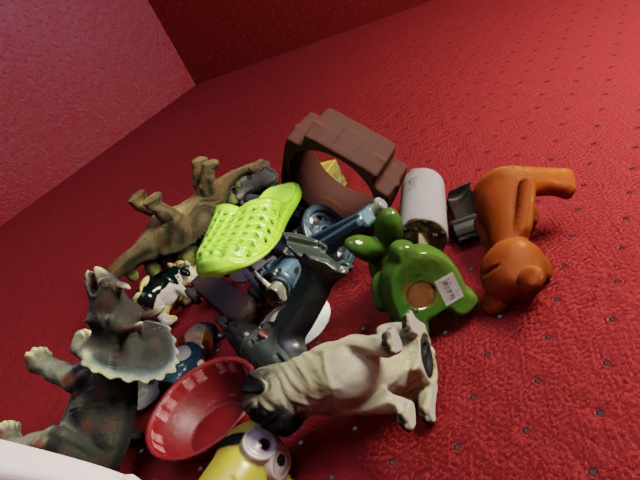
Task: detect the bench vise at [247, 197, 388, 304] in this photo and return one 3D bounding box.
[{"bbox_3d":[0.004,0.006,0.862,0.241,0.129,0.223,-32,0,37],"label":"bench vise"}]

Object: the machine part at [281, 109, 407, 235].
[{"bbox_3d":[0.038,-0.114,0.933,0.201,0.201,0.087,30,60,9],"label":"machine part"}]

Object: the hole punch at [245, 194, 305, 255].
[{"bbox_3d":[-0.084,-0.042,1.008,0.142,0.092,0.116,14,24,7],"label":"hole punch"}]

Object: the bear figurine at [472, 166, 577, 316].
[{"bbox_3d":[0.265,0.000,0.695,0.132,0.120,0.196,9,55,-16],"label":"bear figurine"}]

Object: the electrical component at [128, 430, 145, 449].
[{"bbox_3d":[-0.295,0.296,0.763,0.094,0.021,0.063,-16,30,19],"label":"electrical component"}]

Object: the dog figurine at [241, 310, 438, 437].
[{"bbox_3d":[0.025,0.154,0.611,0.191,0.172,0.121,-14,73,27],"label":"dog figurine"}]

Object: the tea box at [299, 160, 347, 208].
[{"bbox_3d":[-0.023,-0.093,1.132,0.098,0.068,0.170,-6,34,35],"label":"tea box"}]

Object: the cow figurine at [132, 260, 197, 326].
[{"bbox_3d":[-0.290,0.087,1.034,0.068,0.098,0.167,-15,30,36],"label":"cow figurine"}]

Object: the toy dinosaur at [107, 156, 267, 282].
[{"bbox_3d":[-0.302,-0.022,1.119,0.471,0.198,0.105,-34,29,-13],"label":"toy dinosaur"}]

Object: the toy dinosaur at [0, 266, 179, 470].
[{"bbox_3d":[-0.307,0.241,0.704,0.192,0.131,0.404,9,80,25],"label":"toy dinosaur"}]

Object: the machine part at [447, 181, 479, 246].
[{"bbox_3d":[0.234,-0.041,0.850,0.084,0.039,0.139,-25,29,16],"label":"machine part"}]

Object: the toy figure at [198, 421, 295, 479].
[{"bbox_3d":[-0.104,0.274,0.571,0.089,0.082,0.180,3,43,41],"label":"toy figure"}]

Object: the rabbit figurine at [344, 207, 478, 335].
[{"bbox_3d":[0.101,0.045,0.727,0.121,0.159,0.170,-39,13,-3],"label":"rabbit figurine"}]

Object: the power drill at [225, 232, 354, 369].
[{"bbox_3d":[-0.049,0.096,0.732,0.232,0.086,0.207,34,100,51],"label":"power drill"}]

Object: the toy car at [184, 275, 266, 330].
[{"bbox_3d":[-0.170,0.100,0.952,0.089,0.053,0.202,-48,36,-14],"label":"toy car"}]

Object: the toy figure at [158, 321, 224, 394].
[{"bbox_3d":[-0.201,0.178,0.848,0.064,0.057,0.154,19,36,1],"label":"toy figure"}]

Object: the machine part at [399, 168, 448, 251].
[{"bbox_3d":[0.167,-0.048,0.875,0.079,0.079,0.243,-16,31,22],"label":"machine part"}]

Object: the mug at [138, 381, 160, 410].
[{"bbox_3d":[-0.313,0.210,0.845,0.081,0.109,0.107,-46,20,-30],"label":"mug"}]

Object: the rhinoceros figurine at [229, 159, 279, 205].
[{"bbox_3d":[-0.192,-0.126,1.344,0.190,0.073,0.112,-25,38,2],"label":"rhinoceros figurine"}]
